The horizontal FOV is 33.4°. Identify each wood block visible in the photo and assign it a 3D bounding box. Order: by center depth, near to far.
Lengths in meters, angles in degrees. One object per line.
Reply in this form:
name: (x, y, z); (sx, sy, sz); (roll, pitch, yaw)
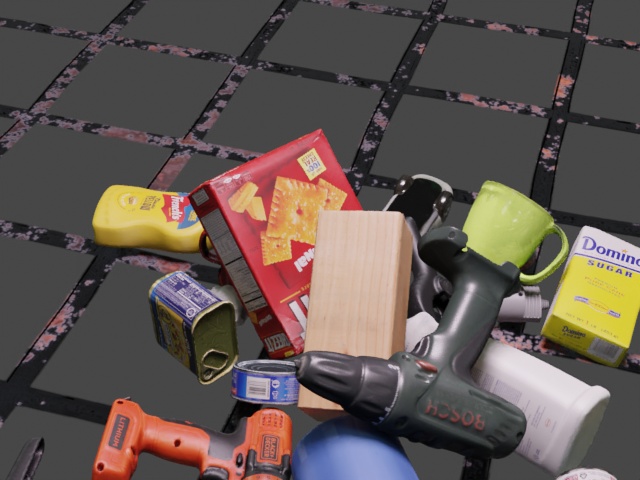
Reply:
wood block: (0.040, 0.081, 1.102); (0.090, 0.090, 0.206); (2, 72, 14)

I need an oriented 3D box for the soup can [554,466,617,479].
soup can: (0.250, 0.268, 0.979); (0.068, 0.068, 0.102); (2, 38, 1)

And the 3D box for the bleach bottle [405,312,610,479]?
bleach bottle: (0.167, 0.139, 1.109); (0.251, 0.103, 0.067); (31, 30, 31)

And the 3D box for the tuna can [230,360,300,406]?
tuna can: (-0.050, 0.148, 1.114); (0.086, 0.034, 0.086); (3, 3, 0)

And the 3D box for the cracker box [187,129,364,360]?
cracker box: (-0.025, 0.005, 1.198); (0.163, 0.072, 0.214); (-28, 91, -30)

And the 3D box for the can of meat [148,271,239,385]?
can of meat: (-0.139, 0.094, 1.162); (0.057, 0.102, 0.084); (-31, 47, -32)

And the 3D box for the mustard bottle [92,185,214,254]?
mustard bottle: (-0.180, -0.023, 1.337); (0.191, 0.058, 0.096); (6, 34, 6)

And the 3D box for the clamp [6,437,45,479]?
clamp: (-0.282, 0.279, 0.979); (0.165, 0.036, 0.209); (25, 41, 28)

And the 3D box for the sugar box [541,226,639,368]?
sugar box: (0.326, 0.062, 1.243); (0.093, 0.048, 0.176); (25, 46, 7)

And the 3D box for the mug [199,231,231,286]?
mug: (-0.089, 0.012, 1.278); (0.117, 0.081, 0.093); (13, 41, 14)

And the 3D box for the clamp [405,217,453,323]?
clamp: (0.144, 0.059, 1.240); (0.120, 0.039, 0.171); (16, 53, -23)

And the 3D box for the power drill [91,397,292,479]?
power drill: (-0.119, 0.225, 1.019); (0.187, 0.057, 0.184); (10, 33, -4)

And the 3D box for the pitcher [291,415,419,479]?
pitcher: (0.041, 0.267, 0.925); (0.145, 0.149, 0.243); (-25, 38, 1)
